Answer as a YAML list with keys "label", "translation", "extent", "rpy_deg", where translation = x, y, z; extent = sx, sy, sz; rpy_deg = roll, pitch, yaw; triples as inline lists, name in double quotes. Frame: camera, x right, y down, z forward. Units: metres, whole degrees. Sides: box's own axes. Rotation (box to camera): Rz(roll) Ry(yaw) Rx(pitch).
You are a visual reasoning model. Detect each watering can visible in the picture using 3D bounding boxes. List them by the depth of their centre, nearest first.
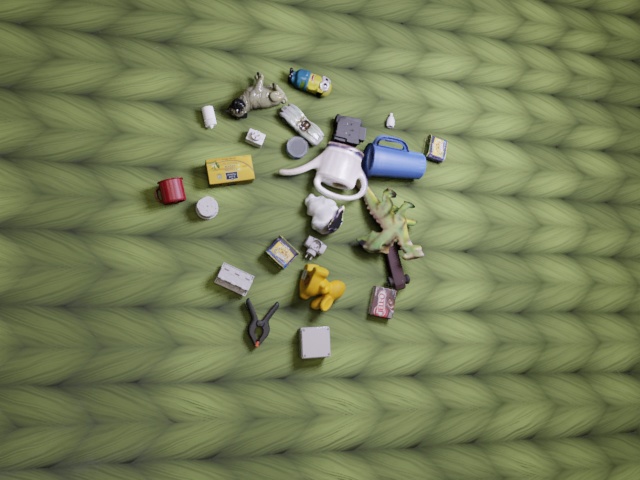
- label: "watering can"
  translation: [0.031, -0.283, 1.999]
  extent: [0.347, 0.103, 0.227]
  rpy_deg: [20, 74, -5]

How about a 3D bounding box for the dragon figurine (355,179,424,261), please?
- label: "dragon figurine"
  translation: [0.234, -0.064, 1.999]
  extent: [0.412, 0.120, 0.246]
  rpy_deg: [32, 69, 11]

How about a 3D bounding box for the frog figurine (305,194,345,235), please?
- label: "frog figurine"
  translation: [0.006, -0.099, 1.971]
  extent: [0.161, 0.121, 0.138]
  rpy_deg: [25, 81, 28]
